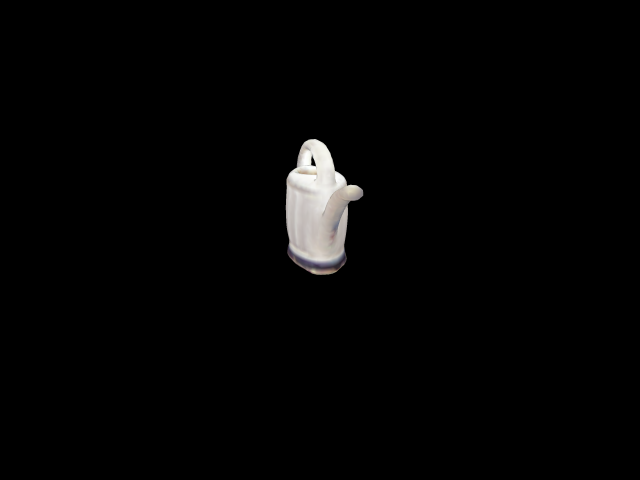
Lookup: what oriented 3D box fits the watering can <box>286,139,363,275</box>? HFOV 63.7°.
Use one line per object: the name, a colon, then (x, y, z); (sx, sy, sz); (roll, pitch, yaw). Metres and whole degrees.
watering can: (0.003, -0.043, 0.850); (0.104, 0.221, 0.353); (-4, 21, -11)
